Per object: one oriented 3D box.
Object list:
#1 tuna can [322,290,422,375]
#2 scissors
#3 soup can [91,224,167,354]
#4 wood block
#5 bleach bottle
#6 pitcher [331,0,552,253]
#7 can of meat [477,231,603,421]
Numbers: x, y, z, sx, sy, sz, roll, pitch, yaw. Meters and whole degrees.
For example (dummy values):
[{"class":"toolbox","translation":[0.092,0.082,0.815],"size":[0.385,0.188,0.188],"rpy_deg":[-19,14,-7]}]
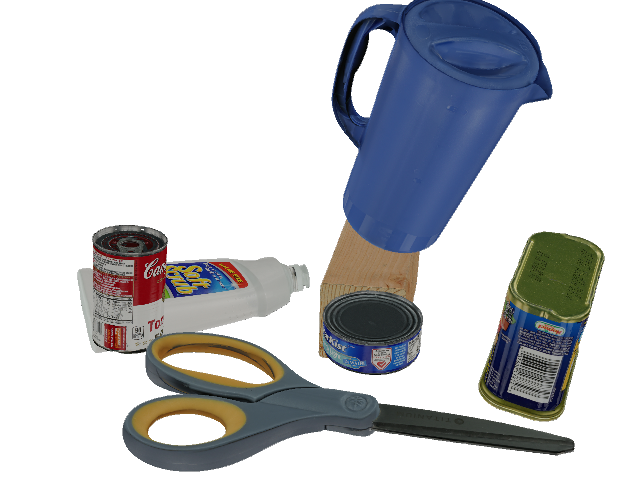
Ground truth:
[{"class":"tuna can","translation":[0.044,0.078,0.915],"size":[0.086,0.034,0.086],"rpy_deg":[1,28,-1]},{"class":"scissors","translation":[0.001,0.085,0.469],"size":[0.202,0.016,0.096],"rpy_deg":[16,34,22]},{"class":"soup can","translation":[-0.177,0.045,0.985],"size":[0.068,0.102,0.068],"rpy_deg":[5,22,-2]},{"class":"wood block","translation":[0.059,0.050,1.203],"size":[0.091,0.090,0.206],"rpy_deg":[5,23,8]},{"class":"bleach bottle","translation":[-0.138,0.057,1.194],"size":[0.250,0.068,0.103],"rpy_deg":[-10,36,-15]},{"class":"pitcher","translation":[0.094,-0.106,1.015],"size":[0.144,0.149,0.243],"rpy_deg":[-11,-36,-29]},{"class":"can of meat","translation":[0.146,0.053,0.701],"size":[0.057,0.084,0.102],"rpy_deg":[17,34,13]}]
